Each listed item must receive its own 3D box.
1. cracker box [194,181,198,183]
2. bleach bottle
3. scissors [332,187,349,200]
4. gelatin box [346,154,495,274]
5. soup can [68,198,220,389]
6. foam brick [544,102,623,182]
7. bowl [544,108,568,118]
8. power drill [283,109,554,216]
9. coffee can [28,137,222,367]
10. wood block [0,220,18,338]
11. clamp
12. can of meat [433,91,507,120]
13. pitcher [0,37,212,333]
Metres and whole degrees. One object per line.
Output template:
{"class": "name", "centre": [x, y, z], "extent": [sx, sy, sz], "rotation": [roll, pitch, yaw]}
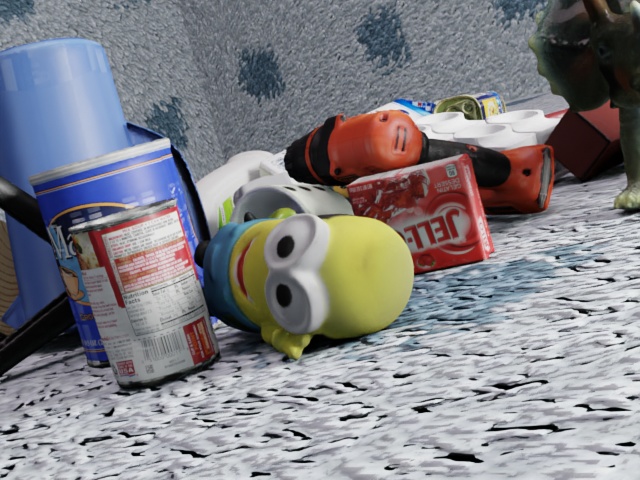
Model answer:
{"class": "cracker box", "centre": [-0.231, -0.030, 1.291], "extent": [0.214, 0.072, 0.163], "rotation": [-11, -23, 42]}
{"class": "bleach bottle", "centre": [-0.113, -0.028, 1.147], "extent": [0.068, 0.102, 0.250], "rotation": [-6, 11, 21]}
{"class": "scissors", "centre": [0.073, -0.062, 1.155], "extent": [0.201, 0.016, 0.096], "rotation": [-21, -36, -27]}
{"class": "gelatin box", "centre": [0.071, -0.015, 0.750], "extent": [0.089, 0.073, 0.030], "rotation": [-12, 9, 26]}
{"class": "soup can", "centre": [-0.106, 0.032, 0.654], "extent": [0.068, 0.102, 0.068], "rotation": [-16, 7, 2]}
{"class": "foam brick", "centre": [0.256, -0.097, 0.988], "extent": [0.078, 0.051, 0.053], "rotation": [-22, -31, -44]}
{"class": "bowl", "centre": [0.289, -0.114, 1.118], "extent": [0.162, 0.055, 0.162], "rotation": [-16, 7, 2]}
{"class": "power drill", "centre": [0.079, -0.059, 0.870], "extent": [0.187, 0.057, 0.185], "rotation": [7, -3, -24]}
{"class": "coffee can", "centre": [-0.138, 0.007, 0.766], "extent": [0.103, 0.140, 0.103], "rotation": [-16, 7, 2]}
{"class": "wood block", "centre": [-0.329, 0.038, 1.048], "extent": [0.206, 0.090, 0.090], "rotation": [-3, 58, 62]}
{"class": "clamp", "centre": [-0.180, 0.016, 0.825], "extent": [0.209, 0.164, 0.036], "rotation": [-8, 7, -25]}
{"class": "can of meat", "centre": [0.176, -0.114, 1.191], "extent": [0.058, 0.102, 0.083], "rotation": [-10, 7, 33]}
{"class": "pitcher", "centre": [-0.201, -0.046, 0.917], "extent": [0.145, 0.243, 0.148], "rotation": [-13, 1, 38]}
